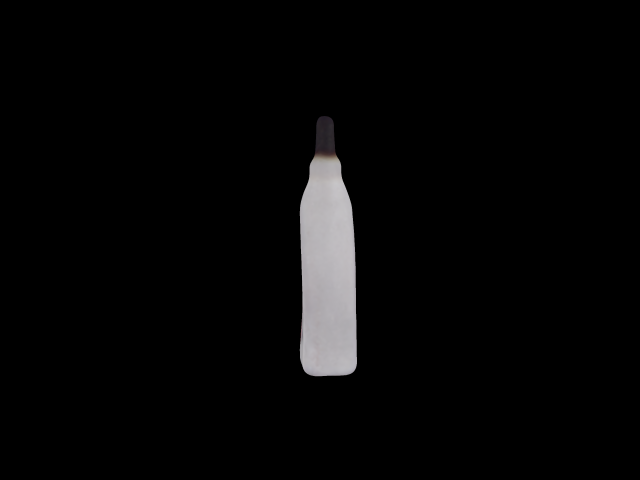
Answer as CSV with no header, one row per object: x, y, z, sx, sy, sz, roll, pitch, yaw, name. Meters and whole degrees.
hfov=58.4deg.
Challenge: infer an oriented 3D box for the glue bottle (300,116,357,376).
0.004,0.001,0.400,0.037,0.173,0.078,0,4,-6,glue bottle
